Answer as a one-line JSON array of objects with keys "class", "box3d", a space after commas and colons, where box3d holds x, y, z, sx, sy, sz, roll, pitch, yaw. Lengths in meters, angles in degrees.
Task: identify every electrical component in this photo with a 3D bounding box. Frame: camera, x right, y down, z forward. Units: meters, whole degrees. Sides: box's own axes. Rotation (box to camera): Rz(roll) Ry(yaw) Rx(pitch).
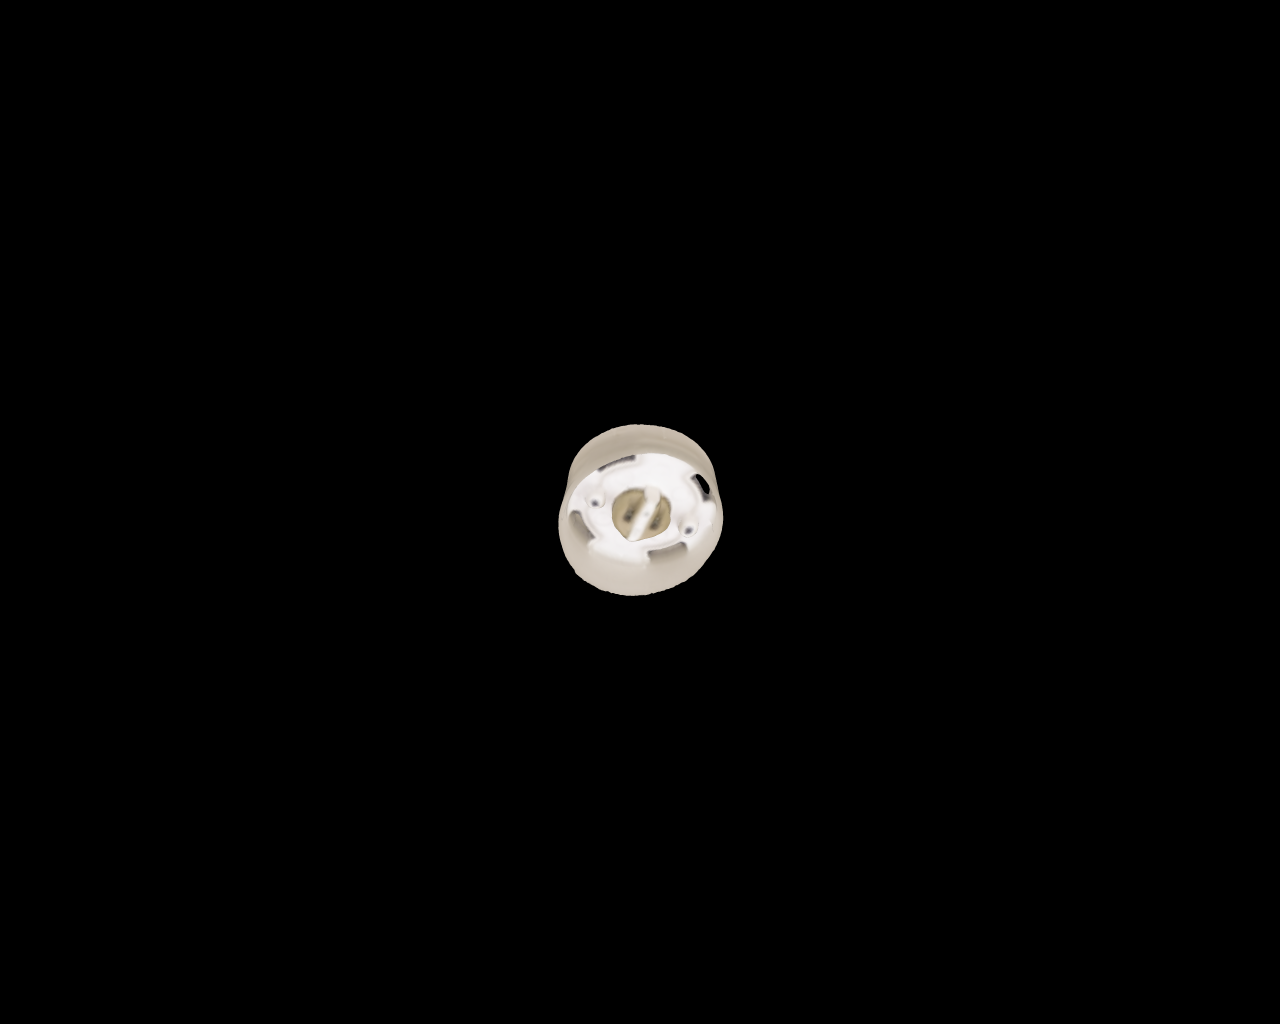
[{"class": "electrical component", "box3d": [0.001, -0.003, 0.650, 0.099, 0.099, 0.064, 0, 43, 0]}]
